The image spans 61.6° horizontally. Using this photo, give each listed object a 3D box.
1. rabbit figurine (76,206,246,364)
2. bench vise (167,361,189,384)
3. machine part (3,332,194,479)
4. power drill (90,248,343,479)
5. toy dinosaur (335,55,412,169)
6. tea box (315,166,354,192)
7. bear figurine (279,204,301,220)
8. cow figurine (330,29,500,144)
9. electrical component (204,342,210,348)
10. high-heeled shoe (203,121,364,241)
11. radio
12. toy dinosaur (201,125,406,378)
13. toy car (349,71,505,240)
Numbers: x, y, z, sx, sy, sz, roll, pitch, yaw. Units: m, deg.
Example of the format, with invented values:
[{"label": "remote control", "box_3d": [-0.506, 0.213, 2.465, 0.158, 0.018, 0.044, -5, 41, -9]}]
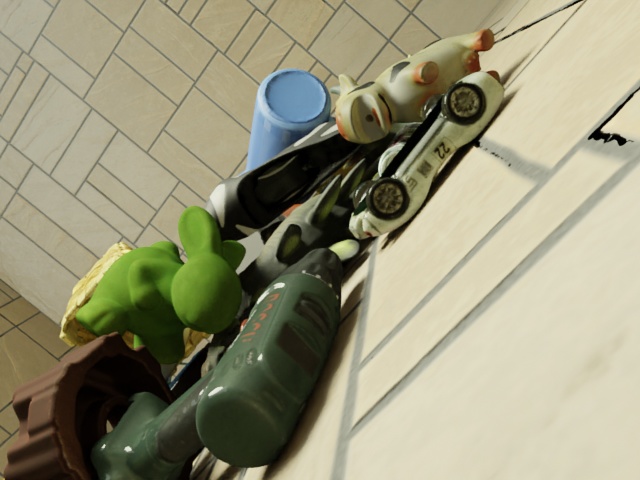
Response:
[{"label": "rabbit figurine", "box_3d": [-0.136, 0.053, 0.560, 0.170, 0.121, 0.159, -4, 49, 41]}, {"label": "bench vise", "box_3d": [-0.279, 0.270, 0.902, 0.241, 0.129, 0.223, -92, 20, -57]}, {"label": "machine part", "box_3d": [-0.182, 0.172, 0.466, 0.056, 0.179, 0.179, -25, 10, 13]}, {"label": "power drill", "box_3d": [-0.068, 0.108, 0.427, 0.207, 0.086, 0.232, -34, 12, 16]}, {"label": "toy dinosaur", "box_3d": [0.139, -0.206, 0.930, 0.192, 0.131, 0.405, -48, -2, 25]}, {"label": "tea box", "box_3d": [0.034, -0.125, 1.075, 0.098, 0.068, 0.169, -50, -30, 7]}, {"label": "bear figurine", "box_3d": [-0.044, 0.025, 0.943, 0.195, 0.132, 0.120, 81, -166, -58]}, {"label": "cow figurine", "box_3d": [0.098, -0.172, 0.620, 0.195, 0.085, 0.127, -34, 26, -22]}, {"label": "electrical component", "box_3d": [-0.156, 0.186, 0.849, 0.094, 0.063, 0.021, -47, 4, 28]}, {"label": "high-heeled shoe", "box_3d": [-0.043, -0.070, 0.690, 0.145, 0.086, 0.249, -5, 37, 45]}, {"label": "radio", "box_3d": [-0.170, 0.214, 0.694, 0.131, 0.073, 0.229, -53, 3, -21]}, {"label": "toy dinosaur", "box_3d": [-0.001, -0.002, 0.664, 0.198, 0.105, 0.471, -38, 13, 48]}, {"label": "toy car", "box_3d": [0.100, -0.080, 0.527, 0.201, 0.056, 0.073, -52, 9, -3]}]
